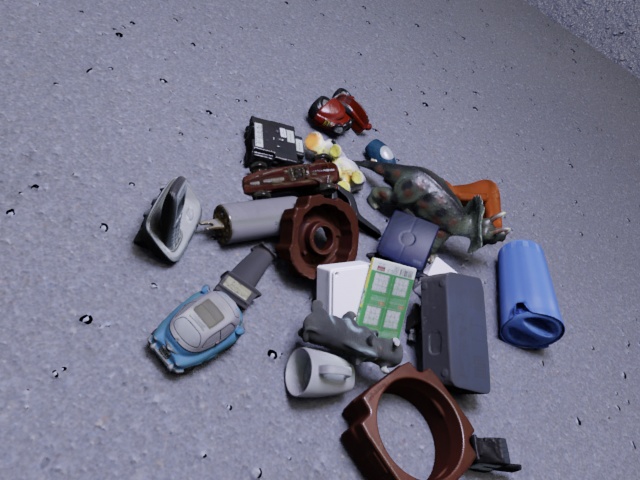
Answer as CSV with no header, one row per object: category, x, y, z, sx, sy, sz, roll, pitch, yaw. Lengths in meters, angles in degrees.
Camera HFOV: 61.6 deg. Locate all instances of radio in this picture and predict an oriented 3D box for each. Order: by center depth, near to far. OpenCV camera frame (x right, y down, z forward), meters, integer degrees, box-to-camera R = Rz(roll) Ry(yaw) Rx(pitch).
radio,0.263,0.180,1.050,0.131,0.073,0.229,17,65,-38

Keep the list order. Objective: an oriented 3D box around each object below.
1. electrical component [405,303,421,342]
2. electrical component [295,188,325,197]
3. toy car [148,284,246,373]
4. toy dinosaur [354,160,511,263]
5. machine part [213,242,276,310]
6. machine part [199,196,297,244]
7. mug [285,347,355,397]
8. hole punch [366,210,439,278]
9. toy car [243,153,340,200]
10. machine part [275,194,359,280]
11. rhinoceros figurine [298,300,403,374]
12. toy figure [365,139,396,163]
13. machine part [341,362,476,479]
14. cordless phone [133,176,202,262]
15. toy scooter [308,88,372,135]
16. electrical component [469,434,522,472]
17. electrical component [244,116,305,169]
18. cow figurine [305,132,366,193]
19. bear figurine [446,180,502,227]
electrical component,0.200,0.161,1.090,0.021,0.063,0.094,28,49,-10
electrical component,-0.018,-0.123,1.183,0.102,0.045,0.078,31,48,-7
toy car,-0.188,0.132,0.858,0.109,0.103,0.161,49,46,10
toy dinosaur,0.244,-0.091,1.215,0.405,0.192,0.131,40,45,0
machine part,-0.131,0.062,0.987,0.084,0.039,0.139,29,49,2
machine part,-0.116,-0.040,1.043,0.243,0.079,0.079,-9,62,-35
mug,0.013,0.224,0.910,0.107,0.109,0.081,16,58,-35
hole punch,0.187,0.009,1.157,0.142,0.092,0.116,23,46,12
toy car,-0.059,-0.130,1.115,0.202,0.053,0.089,-6,67,-3
machine part,-0.002,-0.003,1.047,0.179,0.056,0.179,-1,92,-36
rhinoceros figurine,0.056,0.168,0.930,0.190,0.112,0.073,23,90,-17
toy figure,0.172,-0.179,1.332,0.064,0.057,0.154,-37,79,-4
machine part,0.151,0.332,0.922,0.201,0.087,0.201,-25,72,-39
cordless phone,-0.245,-0.065,0.912,0.089,0.184,0.147,24,48,-8
toy scooter,0.060,-0.311,1.350,0.135,0.075,0.184,44,42,4
electrical component,0.309,0.391,0.979,0.119,0.074,0.048,12,53,-18
electrical component,-0.098,-0.202,1.186,0.134,0.058,0.115,12,54,-23
cow figurine,0.037,-0.179,1.236,0.167,0.068,0.098,51,14,8
bear figurine,0.345,-0.091,1.343,0.196,0.120,0.131,-6,102,-5
